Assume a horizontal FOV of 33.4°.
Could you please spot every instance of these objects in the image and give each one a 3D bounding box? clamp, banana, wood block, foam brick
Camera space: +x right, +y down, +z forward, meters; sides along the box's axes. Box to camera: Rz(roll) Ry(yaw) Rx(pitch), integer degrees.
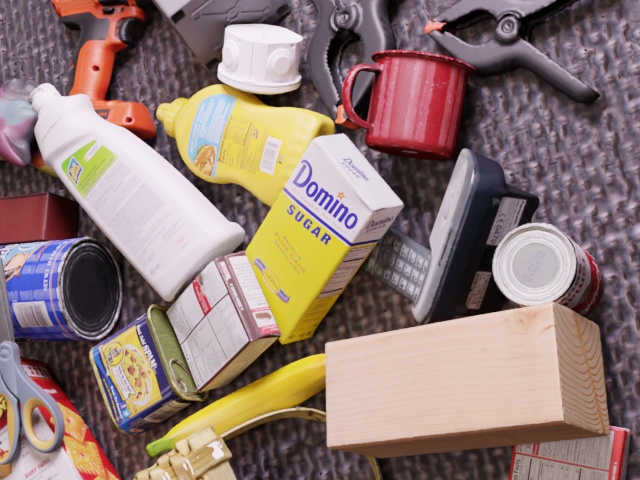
[{"bbox_3d":[0.178,-0.192,0.936,0.172,0.039,0.120,18,87,28],"label":"clamp"},{"bbox_3d":[-0.060,0.152,0.968,0.198,0.069,0.037,-29,93,9],"label":"banana"},{"bbox_3d":[0.039,-0.212,1.006,0.165,0.036,0.210,-10,77,33],"label":"clamp"},{"bbox_3d":[0.113,0.117,0.853,0.206,0.090,0.091,-14,67,34],"label":"wood block"},{"bbox_3d":[-0.302,-0.018,1.129,0.078,0.053,0.051,-5,77,26],"label":"foam brick"}]

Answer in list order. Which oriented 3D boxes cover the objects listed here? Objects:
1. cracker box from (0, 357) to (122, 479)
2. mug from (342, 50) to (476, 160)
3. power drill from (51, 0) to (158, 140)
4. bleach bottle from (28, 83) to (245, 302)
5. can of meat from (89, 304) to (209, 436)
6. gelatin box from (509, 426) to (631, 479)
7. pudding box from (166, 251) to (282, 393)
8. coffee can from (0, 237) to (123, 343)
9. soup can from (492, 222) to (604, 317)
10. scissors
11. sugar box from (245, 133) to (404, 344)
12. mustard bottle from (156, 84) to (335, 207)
[{"bbox_3d":[-0.295,0.247,1.061,0.164,0.072,0.214,-46,63,10],"label":"cracker box"},{"bbox_3d":[0.074,-0.118,0.935,0.093,0.117,0.081,-174,93,-66],"label":"mug"},{"bbox_3d":[-0.204,-0.199,1.118,0.185,0.057,0.187,-3,77,25],"label":"power drill"},{"bbox_3d":[-0.192,-0.062,1.041,0.103,0.068,0.251,-45,79,15],"label":"bleach bottle"},{"bbox_3d":[-0.166,0.127,1.030,0.084,0.057,0.102,-32,67,19],"label":"can of meat"},{"bbox_3d":[0.199,0.180,0.855,0.089,0.030,0.073,6,83,29],"label":"gelatin box"},{"bbox_3d":[-0.091,0.077,0.988,0.114,0.039,0.090,-46,63,45],"label":"pudding box"},{"bbox_3d":[-0.286,0.053,1.078,0.140,0.102,0.103,-5,78,25],"label":"coffee can"},{"bbox_3d":[0.183,0.028,0.853,0.069,0.102,0.068,-6,77,25],"label":"soup can"},{"bbox_3d":[-0.280,0.117,1.014,0.096,0.016,0.202,7,93,18],"label":"scissors"},{"bbox_3d":[-0.007,0.001,0.945,0.093,0.048,0.176,52,132,25],"label":"sugar box"},{"bbox_3d":[-0.082,-0.098,1.033,0.192,0.058,0.096,22,103,28],"label":"mustard bottle"}]
